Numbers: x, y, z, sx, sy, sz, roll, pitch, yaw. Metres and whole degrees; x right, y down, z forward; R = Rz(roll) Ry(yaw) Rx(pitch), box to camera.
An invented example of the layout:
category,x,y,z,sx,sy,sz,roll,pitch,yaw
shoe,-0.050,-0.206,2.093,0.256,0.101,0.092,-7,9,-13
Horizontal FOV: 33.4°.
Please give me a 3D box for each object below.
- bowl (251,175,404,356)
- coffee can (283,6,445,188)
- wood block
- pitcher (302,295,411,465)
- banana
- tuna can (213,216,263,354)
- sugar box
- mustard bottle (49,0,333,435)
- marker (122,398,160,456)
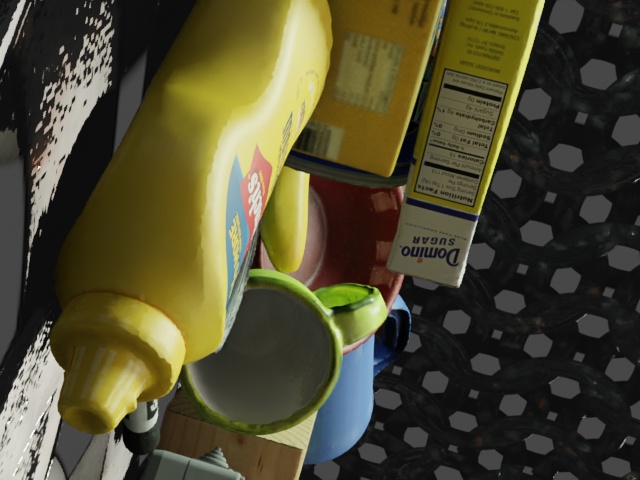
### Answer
category,x,y,z,sx,sy,sz,roll,pitch,yaw
bowl,-0.005,0.001,0.766,0.161,0.055,0.162,-8,101,-47
coffee can,0.019,-0.112,0.598,0.102,0.103,0.140,-62,167,-74
wood block,-0.073,0.203,0.693,0.090,0.090,0.206,-54,160,-80
pitcher,-0.003,0.093,0.925,0.243,0.145,0.149,93,16,-63
banana,-0.007,-0.077,0.691,0.037,0.069,0.197,-17,-134,59
tuna can,-0.056,0.012,0.537,0.086,0.034,0.086,18,89,-87
sugar box,0.077,-0.074,0.538,0.093,0.048,0.176,-64,165,-59
mustard bottle,-0.046,-0.015,0.374,0.096,0.058,0.191,106,3,-49
marker,-0.083,0.068,0.487,0.121,0.020,0.020,102,6,-55
